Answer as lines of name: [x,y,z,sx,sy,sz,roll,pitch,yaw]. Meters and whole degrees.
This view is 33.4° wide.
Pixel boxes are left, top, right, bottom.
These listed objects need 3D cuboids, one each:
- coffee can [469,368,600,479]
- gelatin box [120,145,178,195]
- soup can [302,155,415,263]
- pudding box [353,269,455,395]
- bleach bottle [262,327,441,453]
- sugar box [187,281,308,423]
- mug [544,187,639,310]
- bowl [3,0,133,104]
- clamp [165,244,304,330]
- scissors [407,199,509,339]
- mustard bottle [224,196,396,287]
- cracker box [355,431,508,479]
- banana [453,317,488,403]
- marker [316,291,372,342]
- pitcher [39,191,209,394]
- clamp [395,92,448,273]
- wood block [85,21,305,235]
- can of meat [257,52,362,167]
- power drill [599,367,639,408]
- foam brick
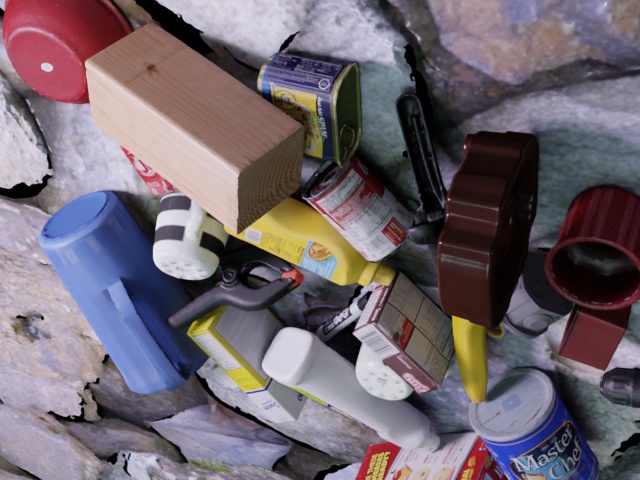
coffee can: [0.247,0.231,1.226,0.103,0.102,0.140,-10,127,37]
gelatin box: [-0.167,-0.089,1.179,0.089,0.030,0.073,-6,129,34]
soup can: [0.040,-0.033,1.090,0.102,0.068,0.069,44,138,-19]
pudding box: [0.099,0.102,1.184,0.113,0.090,0.039,45,136,-18]
bleach bottle: [0.053,0.195,1.304,0.250,0.068,0.103,34,170,-23]
sugar box: [-0.078,0.137,1.321,0.048,0.093,0.176,-15,124,41]
mug: [0.275,0.008,0.989,0.117,0.081,0.093,17,139,13]
bowl: [-0.270,-0.196,1.106,0.162,0.055,0.162,16,139,14]
clamp: [-0.106,0.054,1.243,0.172,0.120,0.039,7,175,22]
scissors: [0.169,0.033,1.124,0.096,0.016,0.201,0,133,38]
mustard bottle: [-0.007,0.001,1.160,0.191,0.058,0.096,26,155,2]
cracker box: [0.132,0.331,1.351,0.214,0.164,0.072,-19,120,42]
banana: [0.163,0.107,1.149,0.037,0.069,0.198,-5,147,4]
marker: [0.033,0.091,1.265,0.020,0.020,0.121,37,139,-10]
pitcher: [-0.234,0.067,1.302,0.149,0.144,0.242,-4,128,37]
clamp: [0.112,-0.015,1.020,0.036,0.164,0.210,-11,137,15]
wood block: [-0.121,-0.111,1.030,0.206,0.090,0.090,37,147,23]
can of meat: [-0.009,-0.127,1.028,0.084,0.057,0.102,15,138,19]
power drill: [0.369,0.112,1.067,0.185,0.057,0.187,3,137,23]
foam brick: [0.282,0.085,1.091,0.051,0.053,0.078,20,141,10]
